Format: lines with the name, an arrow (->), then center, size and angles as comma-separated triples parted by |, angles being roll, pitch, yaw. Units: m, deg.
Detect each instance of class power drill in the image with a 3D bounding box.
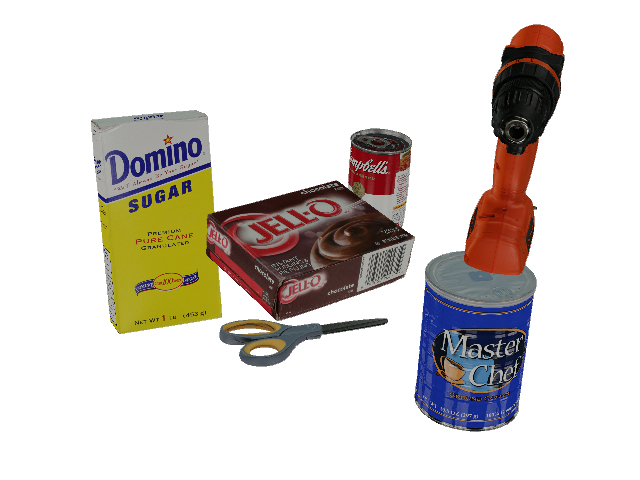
power drill -> 0.161, -0.067, 0.886 | 0.057, 0.188, 0.184 | 13, 33, 11

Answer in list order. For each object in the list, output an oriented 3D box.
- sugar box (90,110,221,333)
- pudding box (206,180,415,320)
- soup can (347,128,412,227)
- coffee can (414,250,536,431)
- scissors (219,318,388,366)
sugar box -> -0.136, -0.017, 0.895 | 0.093, 0.176, 0.048 | -9, 17, -20
pudding box -> -0.008, 0.004, 0.721 | 0.113, 0.039, 0.090 | -15, 38, -34
soup can -> 0.064, -0.066, 1.191 | 0.068, 0.102, 0.068 | 3, 28, -2
coffee can -> 0.145, 0.094, 1.015 | 0.103, 0.140, 0.103 | 2, 26, -1
scissors -> -0.013, 0.113, 1.211 | 0.201, 0.016, 0.096 | 1, 25, -9
